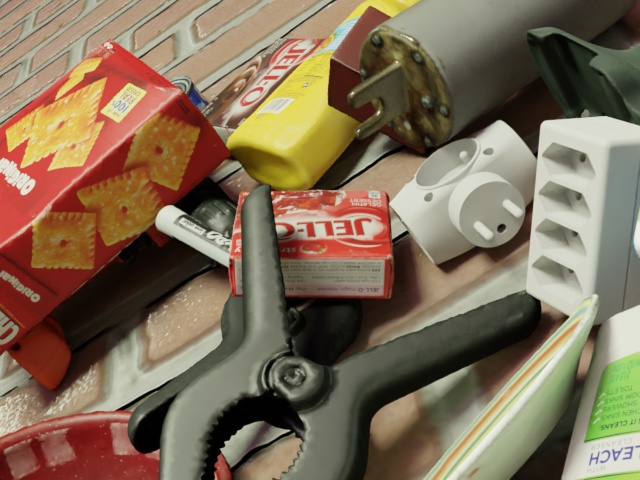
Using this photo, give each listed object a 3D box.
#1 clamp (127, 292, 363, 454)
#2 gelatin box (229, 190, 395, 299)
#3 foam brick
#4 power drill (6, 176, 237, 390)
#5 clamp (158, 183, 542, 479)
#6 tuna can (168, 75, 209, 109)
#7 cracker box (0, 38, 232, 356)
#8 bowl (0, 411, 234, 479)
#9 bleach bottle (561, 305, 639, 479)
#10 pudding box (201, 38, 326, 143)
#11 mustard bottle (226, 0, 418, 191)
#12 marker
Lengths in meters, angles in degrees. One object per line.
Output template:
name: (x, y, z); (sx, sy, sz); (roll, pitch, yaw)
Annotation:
clamp: (-0.013, 0.060, 0.569); (0.120, 0.039, 0.171); (13, 41, 18)
gelatin box: (-0.004, 0.001, 0.598); (0.089, 0.030, 0.073); (0, 32, 2)
foam brick: (0.050, -0.102, 0.686); (0.078, 0.051, 0.053); (30, 64, 14)
power drill: (-0.149, 0.018, 0.773); (0.187, 0.057, 0.185); (-43, 36, -11)
clamp: (0.000, 0.070, 0.491); (0.165, 0.036, 0.209); (16, 54, 18)
tuna can: (-0.142, -0.108, 0.964); (0.086, 0.033, 0.086); (-28, 31, 18)
cracker box: (-0.188, -0.039, 0.756); (0.213, 0.072, 0.164); (-41, 35, -6)
bowl: (-0.118, 0.151, 0.520); (0.162, 0.055, 0.162); (-5, 25, 2)
bleach bottle: (0.110, 0.129, 0.324); (0.103, 0.068, 0.250); (-19, 36, 44)
pudding box: (-0.037, -0.114, 0.850); (0.113, 0.039, 0.090); (-48, 31, -18)
mustard bottle: (0.021, -0.119, 0.773); (0.191, 0.058, 0.096); (-49, 26, -17)
marker: (-0.058, 0.009, 0.678); (0.121, 0.020, 0.020); (28, 68, 32)
